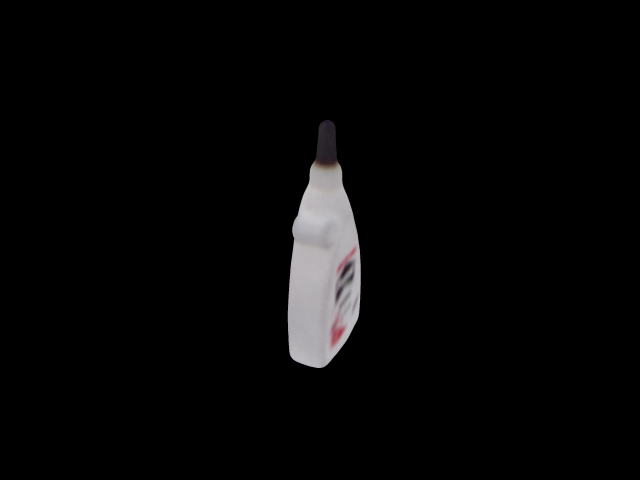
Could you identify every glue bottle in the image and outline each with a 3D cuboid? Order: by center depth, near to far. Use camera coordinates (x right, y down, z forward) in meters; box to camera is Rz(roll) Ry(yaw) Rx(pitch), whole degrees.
[{"bbox_3d":[0.004,0.001,0.400,0.037,0.173,0.078,11,32,18],"label":"glue bottle"}]
